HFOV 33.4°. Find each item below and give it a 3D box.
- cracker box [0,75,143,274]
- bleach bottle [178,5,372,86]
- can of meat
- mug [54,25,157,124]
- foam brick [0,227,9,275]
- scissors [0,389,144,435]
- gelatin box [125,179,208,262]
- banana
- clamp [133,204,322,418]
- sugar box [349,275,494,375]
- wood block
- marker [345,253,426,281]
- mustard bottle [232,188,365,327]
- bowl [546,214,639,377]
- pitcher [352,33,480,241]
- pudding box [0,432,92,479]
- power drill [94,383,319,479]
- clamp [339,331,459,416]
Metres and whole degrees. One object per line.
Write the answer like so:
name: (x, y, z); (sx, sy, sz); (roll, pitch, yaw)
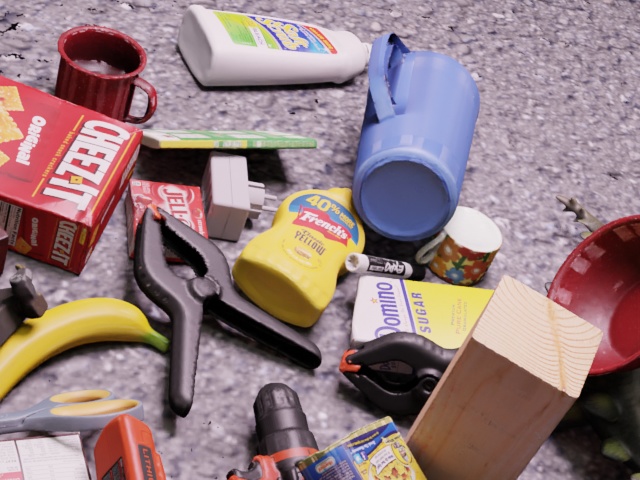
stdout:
cracker box: (-0.295, -0.077, 1.010); (0.213, 0.072, 0.164); (20, 40, -4)
bleach bottle: (-0.042, -0.236, 1.319); (0.250, 0.068, 0.103); (-5, 49, -33)
can of meat: (0.040, 0.190, 0.816); (0.101, 0.058, 0.084); (-6, 62, -58)
mug: (-0.226, -0.162, 1.130); (0.117, 0.082, 0.093); (25, 39, 3)
foam brick: (-0.316, 0.011, 0.917); (0.053, 0.051, 0.078); (40, 42, 19)
scissors: (-0.237, 0.136, 0.818); (0.201, 0.016, 0.096); (-3, 5, -12)
gelatin box: (-0.151, -0.019, 1.046); (0.073, 0.030, 0.089); (6, 42, -20)
banana: (-0.218, 0.088, 0.888); (0.197, 0.037, 0.070); (-19, 55, -39)
clamp: (-0.099, 0.054, 0.964); (0.164, 0.036, 0.210); (-6, 56, -40)
sugar box: (0.118, 0.085, 1.014); (0.176, 0.048, 0.093); (8, 40, 2)
wood block: (0.132, 0.143, 0.861); (0.090, 0.206, 0.090); (31, 39, 9)
marker: (0.069, 0.029, 1.076); (0.120, 0.020, 0.020); (10, 35, -50)
mustard bottle: (-0.007, 0.001, 1.070); (0.096, 0.058, 0.191); (33, 40, 3)
bowl: (0.280, 0.059, 0.966); (0.055, 0.162, 0.162); (31, 34, -27)
pitcher: (0.097, -0.111, 1.155); (0.149, 0.145, 0.242); (21, 32, -2)
pudding box: (-0.208, 0.197, 0.771); (0.089, 0.039, 0.113); (0, 47, -29)
power drill: (-0.073, 0.180, 0.809); (0.187, 0.057, 0.184); (12, 42, -33)
clamp: (0.106, 0.117, 0.956); (0.171, 0.120, 0.039); (19, 11, -1)
